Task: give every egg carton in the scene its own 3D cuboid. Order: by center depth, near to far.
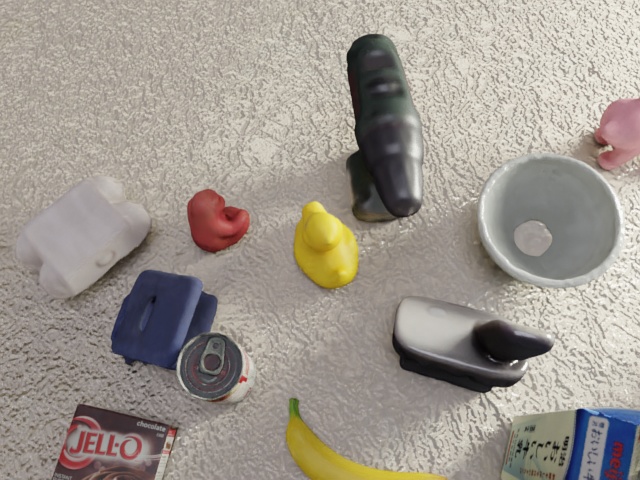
[{"bbox_3d":[-0.284,-0.004,0.694,0.107,0.069,0.150,43,77,15],"label":"egg carton"}]

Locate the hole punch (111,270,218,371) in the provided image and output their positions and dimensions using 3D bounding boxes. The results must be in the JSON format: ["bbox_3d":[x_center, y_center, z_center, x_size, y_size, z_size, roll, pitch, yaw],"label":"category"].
[{"bbox_3d":[-0.181,0.091,0.646,0.101,0.091,0.109,14,72,7],"label":"hole punch"}]

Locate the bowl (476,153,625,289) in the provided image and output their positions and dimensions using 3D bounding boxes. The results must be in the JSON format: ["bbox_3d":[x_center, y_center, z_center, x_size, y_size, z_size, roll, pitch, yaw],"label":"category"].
[{"bbox_3d":[0.262,-0.014,0.679,0.167,0.075,0.167,0,71,2],"label":"bowl"}]

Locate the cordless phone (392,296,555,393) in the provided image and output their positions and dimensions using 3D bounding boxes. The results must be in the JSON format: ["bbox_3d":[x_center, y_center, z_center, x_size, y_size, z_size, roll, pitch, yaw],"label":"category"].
[{"bbox_3d":[0.151,0.094,0.586,0.147,0.185,0.094,11,71,6],"label":"cordless phone"}]

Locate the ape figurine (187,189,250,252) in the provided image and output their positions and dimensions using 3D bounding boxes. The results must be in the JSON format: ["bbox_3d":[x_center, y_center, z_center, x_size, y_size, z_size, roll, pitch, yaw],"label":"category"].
[{"bbox_3d":[-0.129,-0.030,0.687,0.077,0.092,0.076,36,75,13],"label":"ape figurine"}]

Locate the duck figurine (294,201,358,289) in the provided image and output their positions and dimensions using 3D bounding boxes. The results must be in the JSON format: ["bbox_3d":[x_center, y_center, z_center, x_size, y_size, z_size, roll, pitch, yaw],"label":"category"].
[{"bbox_3d":[0.006,0.002,0.675,0.077,0.086,0.104,-22,72,-6],"label":"duck figurine"}]

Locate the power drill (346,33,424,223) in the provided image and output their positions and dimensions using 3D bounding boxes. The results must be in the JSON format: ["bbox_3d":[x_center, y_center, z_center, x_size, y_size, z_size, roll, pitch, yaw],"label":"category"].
[{"bbox_3d":[0.071,-0.100,0.644,0.075,0.208,0.229,-8,71,-1],"label":"power drill"}]

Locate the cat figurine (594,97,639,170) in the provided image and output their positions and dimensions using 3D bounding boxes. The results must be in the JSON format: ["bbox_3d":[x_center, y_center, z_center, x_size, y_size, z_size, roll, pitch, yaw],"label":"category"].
[{"bbox_3d":[0.391,-0.136,0.695,0.127,0.118,0.067,1,71,2],"label":"cat figurine"}]

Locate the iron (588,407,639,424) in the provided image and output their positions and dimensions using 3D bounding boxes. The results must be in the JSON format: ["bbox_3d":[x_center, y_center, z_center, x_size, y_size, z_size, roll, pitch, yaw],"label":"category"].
[{"bbox_3d":[0.393,0.235,0.553,0.258,0.141,0.119,30,74,11],"label":"iron"}]
